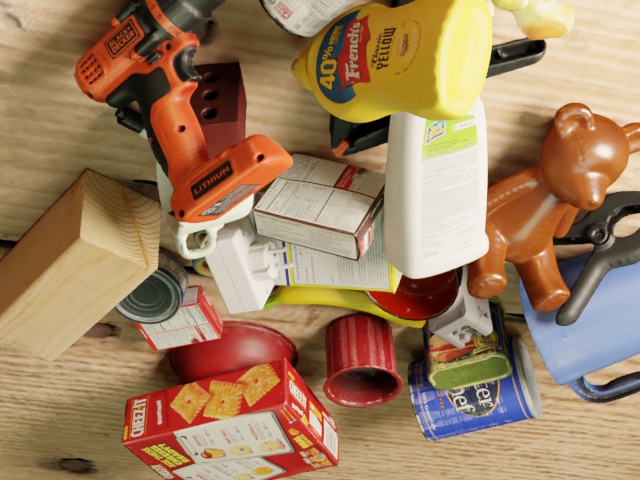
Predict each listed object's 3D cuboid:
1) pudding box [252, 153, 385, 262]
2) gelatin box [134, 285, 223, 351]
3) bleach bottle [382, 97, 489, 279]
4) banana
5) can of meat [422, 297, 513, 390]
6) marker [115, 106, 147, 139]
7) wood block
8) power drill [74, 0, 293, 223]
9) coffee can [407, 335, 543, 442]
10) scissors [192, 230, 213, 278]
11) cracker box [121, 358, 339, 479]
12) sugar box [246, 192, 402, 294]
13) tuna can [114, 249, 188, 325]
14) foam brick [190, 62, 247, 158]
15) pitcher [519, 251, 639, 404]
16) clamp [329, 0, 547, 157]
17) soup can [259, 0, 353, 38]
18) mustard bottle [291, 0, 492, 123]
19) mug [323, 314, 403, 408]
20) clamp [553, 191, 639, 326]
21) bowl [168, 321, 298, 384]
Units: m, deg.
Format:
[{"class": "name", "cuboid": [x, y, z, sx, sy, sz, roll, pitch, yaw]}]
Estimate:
[{"class": "pudding box", "cuboid": [0.005, -0.033, 1.013, 0.114, 0.090, 0.039, 13, 140, 24]}, {"class": "gelatin box", "cuboid": [-0.165, 0.090, 1.234, 0.089, 0.030, 0.073, -12, 138, 11]}, {"class": "bleach bottle", "cuboid": [0.108, -0.086, 0.940, 0.102, 0.068, 0.251, -20, 133, -23]}, {"class": "banana", "cuboid": [0.037, 0.066, 1.214, 0.197, 0.037, 0.070, 10, 156, -13]}, {"class": "can of meat", "cuboid": [0.171, 0.123, 1.250, 0.102, 0.084, 0.057, -17, 139, 17]}, {"class": "marker", "cuboid": [-0.144, -0.093, 1.018, 0.121, 0.020, 0.020, 31, 130, -34]}, {"class": "wood block", "cuboid": [-0.260, 0.032, 1.109, 0.090, 0.091, 0.206, 26, 133, -31]}, {"class": "power drill", "cuboid": [-0.099, -0.122, 0.869, 0.185, 0.188, 0.057, -35, 166, 26]}, {"class": "coffee can", "cuboid": [0.190, 0.183, 1.310, 0.140, 0.103, 0.102, -16, 139, 17]}, {"class": "scissors", "cuboid": [-0.052, 0.027, 1.173, 0.201, 0.016, 0.096, 19, 138, -24]}, {"class": "cracker box", "cuboid": [-0.104, 0.230, 1.289, 0.214, 0.072, 0.164, -16, 139, 17]}, {"class": "sugar box", "cuboid": [-0.007, 0.001, 1.078, 0.176, 0.048, 0.093, 5, 122, 15]}, {"class": "tuna can", "cuboid": [-0.189, 0.051, 1.165, 0.086, 0.033, 0.086, 3, 127, 4]}, {"class": "foam brick", "cuboid": [-0.094, -0.112, 0.951, 0.053, 0.078, 0.051, -4, 142, 2]}, {"class": "pitcher", "cuboid": [0.349, 0.068, 1.154, 0.243, 0.145, 0.149, -22, 145, 18]}, {"class": "clamp", "cuboid": [0.087, -0.144, 0.954, 0.164, 0.036, 0.210, 21, 132, -25]}, {"class": "soup can", "cuboid": [0.005, -0.215, 0.838, 0.068, 0.068, 0.102, 27, 133, -32]}, {"class": "mustard bottle", "cuboid": [0.045, -0.142, 0.850, 0.058, 0.096, 0.192, 16, 173, -41]}, {"class": "mug", "cuboid": [0.048, 0.149, 1.277, 0.093, 0.081, 0.117, -1, 141, -2]}, {"class": "clamp", "cuboid": [0.290, 0.012, 1.100, 0.172, 0.120, 0.039, -27, 156, 22]}, {"class": "bowl", "cuboid": [-0.106, 0.166, 1.311, 0.162, 0.055, 0.162, -2, 141, -2]}]
